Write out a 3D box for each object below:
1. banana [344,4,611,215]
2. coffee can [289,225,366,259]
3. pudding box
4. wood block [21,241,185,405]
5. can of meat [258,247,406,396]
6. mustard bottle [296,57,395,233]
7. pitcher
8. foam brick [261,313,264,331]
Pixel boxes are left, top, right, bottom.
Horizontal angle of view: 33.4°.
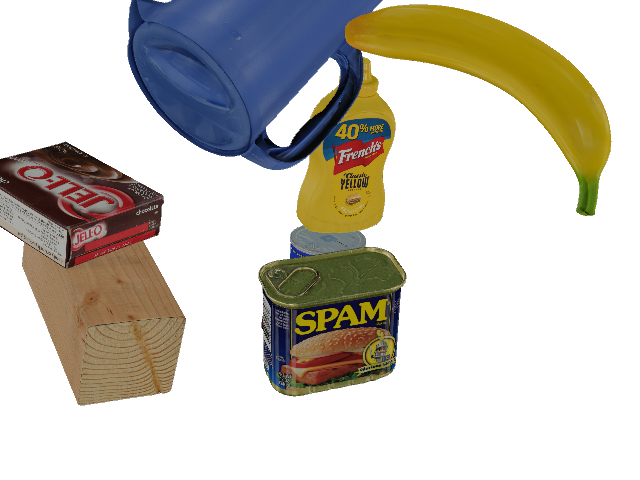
[{"bbox_3d":[0.105,-0.100,0.651,0.198,0.069,0.037,39,-1,19],"label":"banana"},{"bbox_3d":[0.006,0.059,1.459,0.103,0.140,0.103,3,24,-1],"label":"coffee can"},{"bbox_3d":[-0.185,-0.028,0.776,0.114,0.039,0.089,26,30,30],"label":"pudding box"},{"bbox_3d":[-0.207,0.046,0.995,0.090,0.091,0.206,-4,37,-29],"label":"wood block"},{"bbox_3d":[0.008,0.059,0.771,0.102,0.084,0.057,-9,33,-16],"label":"can of meat"},{"bbox_3d":[0.031,-0.103,1.139,0.096,0.192,0.058,-6,32,-22],"label":"mustard bottle"},{"bbox_3d":[-0.031,-0.185,0.911,0.145,0.149,0.242,25,58,31],"label":"pitcher"},{"bbox_3d":[-0.012,0.078,1.000,0.052,0.051,0.078,-14,39,-31],"label":"foam brick"}]
